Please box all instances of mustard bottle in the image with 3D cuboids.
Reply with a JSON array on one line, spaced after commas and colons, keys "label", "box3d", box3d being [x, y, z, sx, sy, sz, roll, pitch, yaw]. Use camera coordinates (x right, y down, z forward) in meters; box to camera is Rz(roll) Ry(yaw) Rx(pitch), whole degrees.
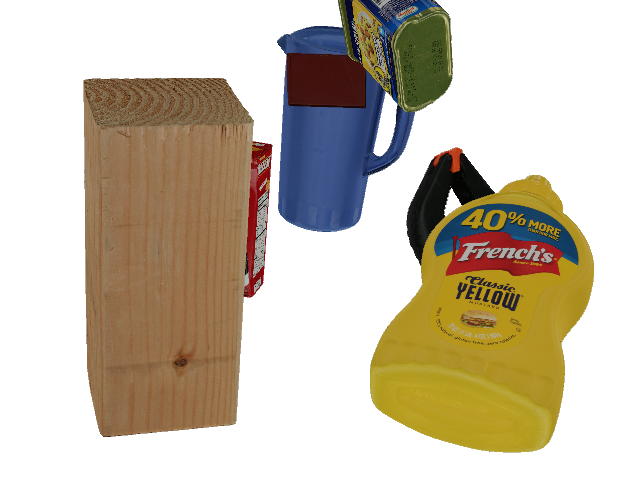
[{"label": "mustard bottle", "box3d": [0.101, 0.026, 0.596, 0.096, 0.058, 0.191, 11, 43, 19]}]

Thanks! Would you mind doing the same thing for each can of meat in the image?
[{"label": "can of meat", "box3d": [0.062, -0.165, 0.858, 0.057, 0.084, 0.102, -29, -36, -11]}]

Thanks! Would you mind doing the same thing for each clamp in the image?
[{"label": "clamp", "box3d": [0.097, 0.020, 0.794, 0.120, 0.171, 0.039, -15, -3, -28]}]

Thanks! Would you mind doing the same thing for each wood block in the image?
[{"label": "wood block", "box3d": [-0.099, 0.010, 0.669, 0.090, 0.206, 0.090, -3, 26, -17]}]

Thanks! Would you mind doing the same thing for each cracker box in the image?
[{"label": "cracker box", "box3d": [-0.160, -0.036, 1.493, 0.164, 0.214, 0.072, 9, 23, 11]}]

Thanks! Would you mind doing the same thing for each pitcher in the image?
[{"label": "pitcher", "box3d": [0.021, -0.136, 1.327, 0.144, 0.243, 0.149, -3, 25, -21]}]

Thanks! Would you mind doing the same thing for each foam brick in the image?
[{"label": "foam brick", "box3d": [0.005, -0.159, 1.060, 0.078, 0.051, 0.053, 1, 12, -4]}]

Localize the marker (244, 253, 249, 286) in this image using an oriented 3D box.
[{"label": "marker", "box3d": [-0.091, -0.002, 1.179, 0.020, 0.121, 0.020, 0, 34, 0]}]
